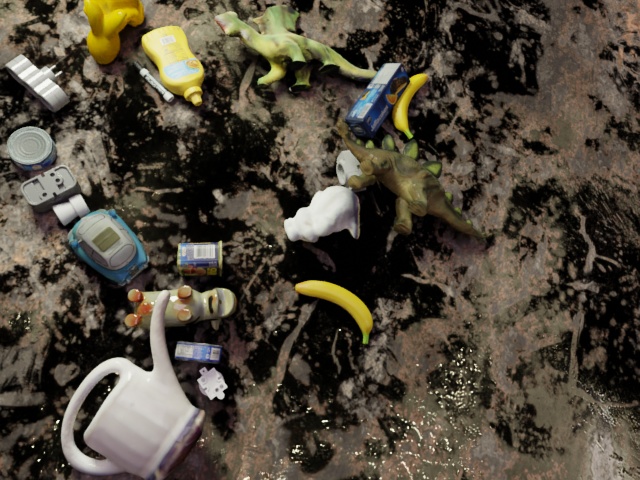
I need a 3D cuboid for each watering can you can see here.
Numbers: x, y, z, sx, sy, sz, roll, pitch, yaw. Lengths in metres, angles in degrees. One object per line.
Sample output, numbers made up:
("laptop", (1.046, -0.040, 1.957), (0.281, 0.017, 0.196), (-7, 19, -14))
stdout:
("watering can", (-0.298, 0.279, 0.899), (0.224, 0.104, 0.347), (36, 92, -5))

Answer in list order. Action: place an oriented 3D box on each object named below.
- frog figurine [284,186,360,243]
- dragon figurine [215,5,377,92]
("frog figurine", (0.003, -0.056, 1.107), (0.159, 0.120, 0.141), (1, 41, -5))
("dragon figurine", (-0.054, -0.480, 1.240), (0.412, 0.120, 0.246), (-7, 68, -31))
